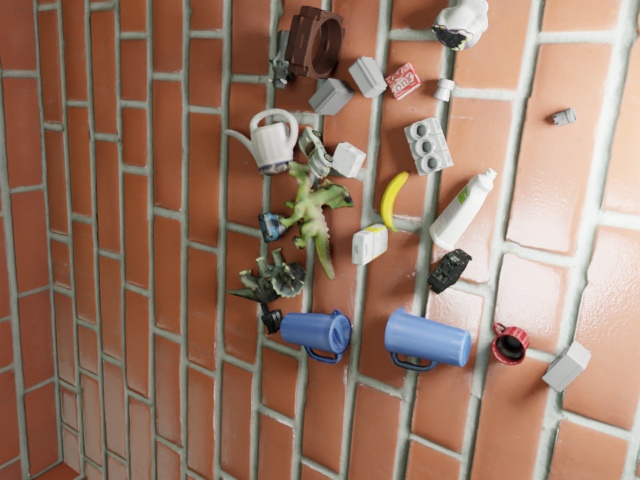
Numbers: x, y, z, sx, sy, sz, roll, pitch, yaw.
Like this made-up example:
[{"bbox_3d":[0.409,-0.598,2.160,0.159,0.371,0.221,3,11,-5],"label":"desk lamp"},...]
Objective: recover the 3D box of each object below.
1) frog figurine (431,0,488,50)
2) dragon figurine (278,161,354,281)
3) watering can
[{"bbox_3d":[0.386,-0.599,1.387,0.138,0.121,0.161,19,74,38],"label":"frog figurine"},{"bbox_3d":[0.005,-0.087,1.734,0.240,0.123,0.411,-38,87,25],"label":"dragon figurine"},{"bbox_3d":[-0.202,-0.334,1.817,0.346,0.105,0.224,-8,96,39],"label":"watering can"}]
